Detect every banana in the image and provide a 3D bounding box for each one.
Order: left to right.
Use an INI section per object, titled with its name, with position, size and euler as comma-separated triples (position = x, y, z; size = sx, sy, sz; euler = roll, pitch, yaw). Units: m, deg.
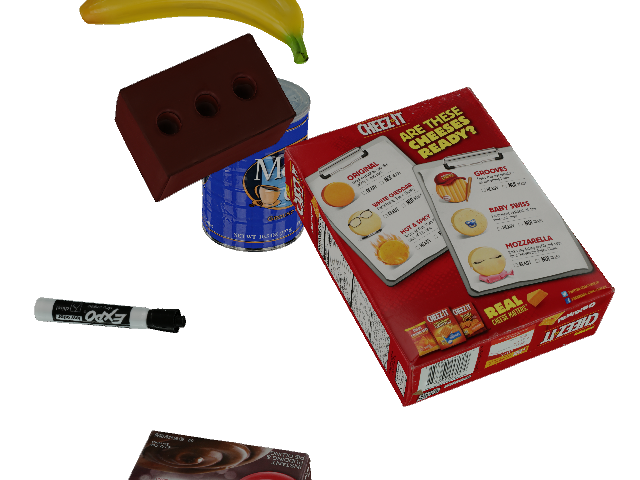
[banana]
position = -0.094, -0.188, 0.853
size = 0.198, 0.069, 0.037
euler = 12, -41, 16

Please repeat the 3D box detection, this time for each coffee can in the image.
[coffee can]
position = -0.064, -0.075, 1.032
size = 0.103, 0.140, 0.103
euler = 2, 33, -2

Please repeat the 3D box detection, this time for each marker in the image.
[marker]
position = -0.165, 0.059, 0.837
size = 0.121, 0.020, 0.020
euler = 4, 1, 11

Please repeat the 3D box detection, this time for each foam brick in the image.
[foam brick]
position = -0.062, -0.064, 0.563
size = 0.078, 0.053, 0.051
euler = -28, -3, -17

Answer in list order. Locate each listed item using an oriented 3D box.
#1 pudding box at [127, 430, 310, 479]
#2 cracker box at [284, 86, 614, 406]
[pudding box]
position = -0.069, 0.171, 0.685
size = 0.113, 0.039, 0.090
euler = 5, 30, 10
[cracker box]
position = 0.089, 0.000, 0.802
size = 0.164, 0.214, 0.072
euler = -19, -33, -15
